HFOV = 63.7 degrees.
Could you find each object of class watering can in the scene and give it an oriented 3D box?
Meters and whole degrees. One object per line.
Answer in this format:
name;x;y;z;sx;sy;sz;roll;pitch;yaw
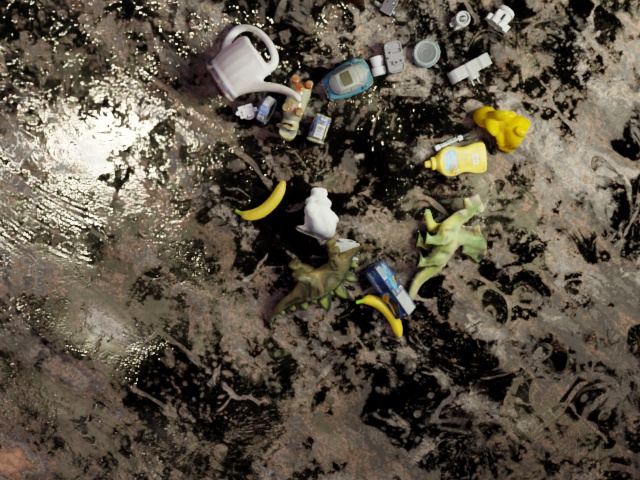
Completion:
watering can;-0.216;-0.508;1.582;0.223;0.103;0.352;-34;72;9

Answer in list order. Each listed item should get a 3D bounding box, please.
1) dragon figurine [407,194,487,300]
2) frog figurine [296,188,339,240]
dragon figurine;0.431;0.033;1.679;0.243;0.124;0.403;6;113;-6
frog figurine;0.005;-0.084;1.661;0.136;0.123;0.159;22;90;-35
